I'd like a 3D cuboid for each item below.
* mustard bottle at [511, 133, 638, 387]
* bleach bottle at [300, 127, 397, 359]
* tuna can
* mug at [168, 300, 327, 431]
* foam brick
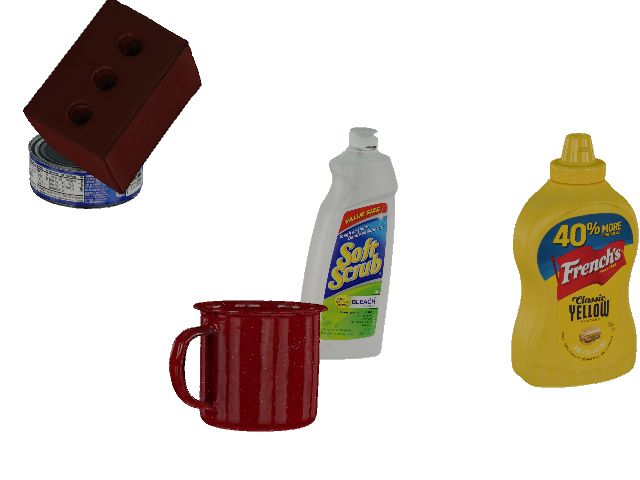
[{"bbox_3d":[0.195,0.014,0.817,0.096,0.192,0.058,-6,16,-11],"label":"mustard bottle"},{"bbox_3d":[0.029,0.002,1.163,0.102,0.251,0.068,0,17,-15],"label":"bleach bottle"},{"bbox_3d":[-0.177,-0.056,0.809,0.086,0.034,0.086,5,26,-3],"label":"tuna can"},{"bbox_3d":[-0.051,0.085,0.729,0.117,0.081,0.093,1,1,-42],"label":"mug"},{"bbox_3d":[-0.107,-0.075,0.560,0.053,0.078,0.051,31,-12,10],"label":"foam brick"}]
